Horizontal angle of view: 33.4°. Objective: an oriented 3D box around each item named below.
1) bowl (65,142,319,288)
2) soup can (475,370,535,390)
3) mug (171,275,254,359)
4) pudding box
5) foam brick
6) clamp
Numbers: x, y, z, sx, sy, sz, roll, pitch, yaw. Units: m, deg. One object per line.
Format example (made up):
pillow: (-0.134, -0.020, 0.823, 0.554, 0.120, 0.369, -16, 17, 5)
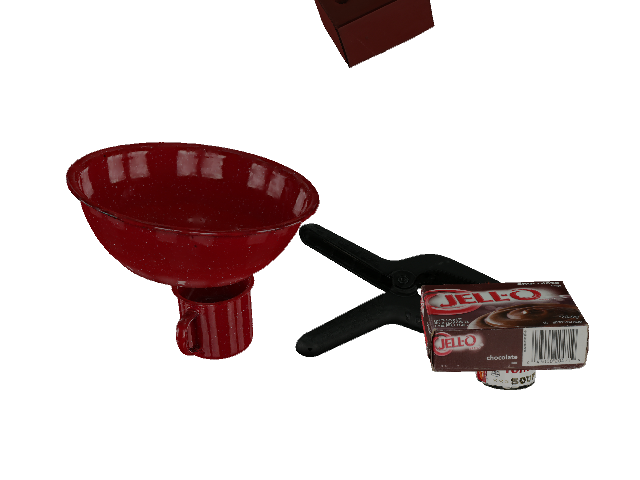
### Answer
bowl: (-0.084, -0.013, 0.692, 0.162, 0.055, 0.162, 7, 22, -3)
soup can: (0.209, 0.109, 1.199, 0.068, 0.102, 0.068, 0, 14, 0)
mug: (-0.125, 0.087, 1.208, 0.093, 0.081, 0.117, 12, 33, 23)
pudding box: (0.133, 0.062, 0.791, 0.113, 0.039, 0.090, 0, 19, 0)
foam brick: (0.041, -0.182, 0.825, 0.078, 0.053, 0.051, -27, -32, -1)
clamp: (0.073, 0.057, 1.031, 0.210, 0.164, 0.036, 8, -44, 2)
